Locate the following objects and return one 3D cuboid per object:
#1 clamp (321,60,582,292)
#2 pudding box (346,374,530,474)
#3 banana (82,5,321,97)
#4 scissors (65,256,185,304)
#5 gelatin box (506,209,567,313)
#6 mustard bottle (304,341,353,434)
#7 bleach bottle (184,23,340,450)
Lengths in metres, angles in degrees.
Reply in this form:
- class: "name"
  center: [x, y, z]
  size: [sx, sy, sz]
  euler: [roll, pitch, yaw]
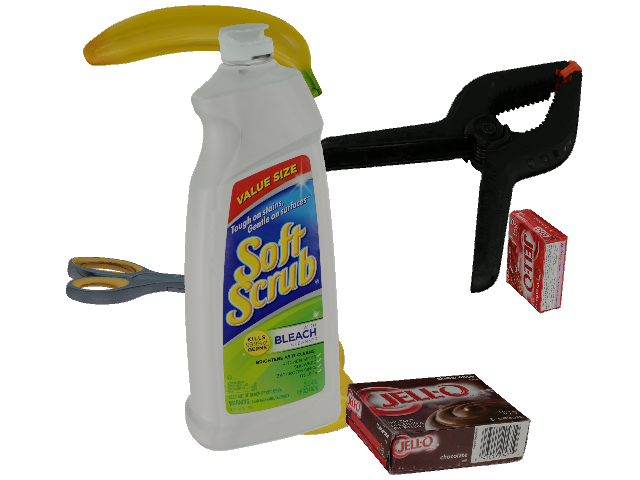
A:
- class: "clamp"
  center: [0.122, -0.060, 0.760]
  size: [0.209, 0.165, 0.036]
  euler: [-31, -30, -20]
- class: "pudding box"
  center: [0.086, 0.136, 0.804]
  size: [0.113, 0.039, 0.090]
  euler: [0, 16, -20]
- class: "banana"
  center: [-0.093, -0.164, 0.878]
  size: [0.198, 0.069, 0.037]
  euler: [7, -35, 2]
- class: "scissors"
  center: [-0.138, 0.044, 0.957]
  size: [0.202, 0.016, 0.096]
  euler: [9, 20, 10]
- class: "gelatin box"
  center: [0.229, 0.021, 1.138]
  size: [0.030, 0.089, 0.073]
  euler: [-12, 29, -17]
- class: "mustard bottle"
  center: [-0.018, 0.146, 1.248]
  size: [0.096, 0.058, 0.191]
  euler: [-6, 30, -7]
- class: "bleach bottle"
  center: [-0.043, -0.003, 0.648]
  size: [0.102, 0.251, 0.068]
  euler: [-10, 20, -17]
